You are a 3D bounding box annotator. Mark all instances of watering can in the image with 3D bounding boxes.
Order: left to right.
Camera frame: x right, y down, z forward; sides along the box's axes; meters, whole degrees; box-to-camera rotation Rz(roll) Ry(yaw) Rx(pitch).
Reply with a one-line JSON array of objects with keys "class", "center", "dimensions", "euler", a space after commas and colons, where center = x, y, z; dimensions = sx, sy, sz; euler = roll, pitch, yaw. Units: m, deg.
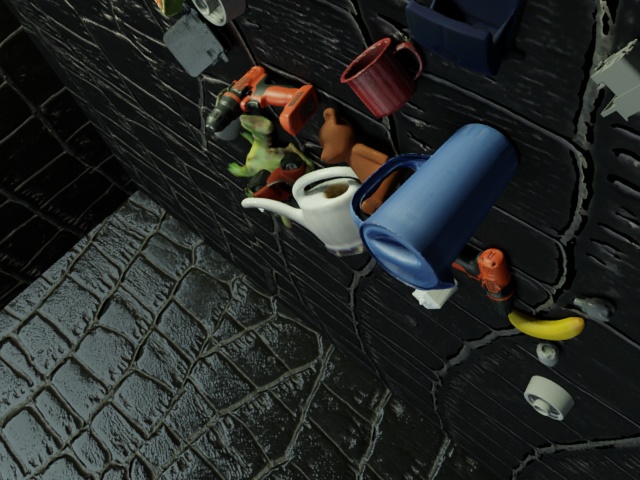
[{"class": "watering can", "center": [0.004, -0.060, 1.183], "dimensions": [0.345, 0.220, 0.106], "euler": [-12, 36, 30]}]

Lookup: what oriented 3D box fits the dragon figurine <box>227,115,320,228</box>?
[{"class": "dragon figurine", "center": [-0.099, -0.165, 1.331], "dimensions": [0.243, 0.124, 0.403], "euler": [10, -35, 45]}]
